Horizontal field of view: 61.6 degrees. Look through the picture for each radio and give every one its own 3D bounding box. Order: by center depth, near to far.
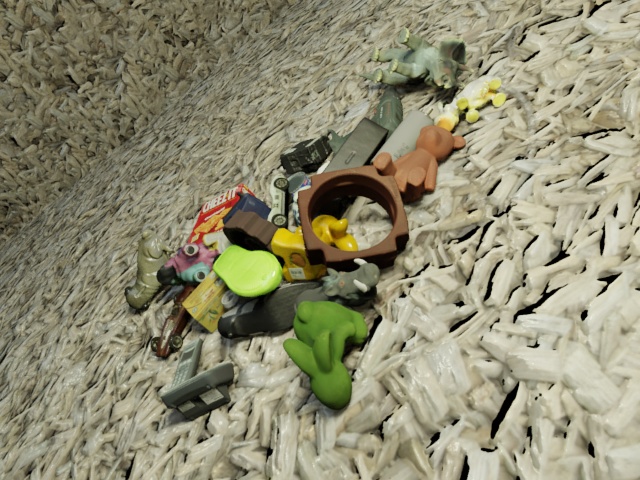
[{"bbox_3d":[0.066,-0.160,1.246,0.229,0.073,0.131,-54,-10,-19],"label":"radio"}]

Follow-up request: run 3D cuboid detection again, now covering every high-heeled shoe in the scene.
[{"bbox_3d":[-0.108,0.145,1.153,0.249,0.086,0.145,-26,8,-2],"label":"high-heeled shoe"}]

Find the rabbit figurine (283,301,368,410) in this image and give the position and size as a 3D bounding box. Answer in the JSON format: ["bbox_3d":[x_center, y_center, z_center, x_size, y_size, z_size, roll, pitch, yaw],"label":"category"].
[{"bbox_3d":[0.016,0.190,0.898,0.121,0.159,0.170,-21,53,14],"label":"rabbit figurine"}]

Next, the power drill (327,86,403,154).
[{"bbox_3d":[0.125,-0.299,1.411,0.207,0.085,0.232,-22,38,16],"label":"power drill"}]

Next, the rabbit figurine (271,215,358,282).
[{"bbox_3d":[-0.002,-0.004,1.161,0.162,0.121,0.173,-13,23,33],"label":"rabbit figurine"}]

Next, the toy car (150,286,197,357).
[{"bbox_3d":[-0.360,0.199,1.347,0.089,0.053,0.202,-11,42,34],"label":"toy car"}]

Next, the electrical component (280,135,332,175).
[{"bbox_3d":[-0.045,-0.236,1.492,0.134,0.058,0.115,-11,22,38],"label":"electrical component"}]

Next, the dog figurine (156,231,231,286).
[{"bbox_3d":[-0.328,0.060,1.423,0.191,0.108,0.219,-27,4,-35],"label":"dog figurine"}]

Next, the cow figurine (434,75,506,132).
[{"bbox_3d":[0.325,-0.308,1.212,0.167,0.068,0.098,-30,28,11],"label":"cow figurine"}]

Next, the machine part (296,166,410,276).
[{"bbox_3d":[0.062,-0.037,1.054,0.201,0.087,0.201,-10,61,-2],"label":"machine part"}]

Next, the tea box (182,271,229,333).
[{"bbox_3d":[-0.238,0.125,1.289,0.169,0.068,0.098,-48,33,-9],"label":"tea box"}]

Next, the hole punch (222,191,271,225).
[{"bbox_3d":[-0.174,-0.044,1.370,0.115,0.142,0.092,-49,29,14],"label":"hole punch"}]

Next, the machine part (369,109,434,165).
[{"bbox_3d":[0.190,-0.213,1.232,0.243,0.079,0.079,-51,34,-16],"label":"machine part"}]

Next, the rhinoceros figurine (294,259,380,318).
[{"bbox_3d":[0.035,0.098,0.998,0.190,0.112,0.073,-28,34,34],"label":"rhinoceros figurine"}]

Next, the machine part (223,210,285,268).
[{"bbox_3d":[-0.137,0.004,1.236,0.180,0.179,0.056,8,54,50],"label":"machine part"}]

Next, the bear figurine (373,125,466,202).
[{"bbox_3d":[0.216,-0.178,1.128,0.120,0.131,0.196,33,79,26],"label":"bear figurine"}]

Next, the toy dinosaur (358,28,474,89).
[{"bbox_3d":[0.250,-0.455,1.410,0.405,0.192,0.131,-139,61,-71],"label":"toy dinosaur"}]

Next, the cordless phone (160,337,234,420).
[{"bbox_3d":[-0.244,0.264,1.125,0.147,0.088,0.184,-30,30,18],"label":"cordless phone"}]

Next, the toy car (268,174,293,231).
[{"bbox_3d":[-0.100,-0.073,1.336,0.056,0.073,0.202,-5,56,6],"label":"toy car"}]

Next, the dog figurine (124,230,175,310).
[{"bbox_3d":[-0.498,0.086,1.519,0.190,0.172,0.121,-45,21,-18],"label":"dog figurine"}]
